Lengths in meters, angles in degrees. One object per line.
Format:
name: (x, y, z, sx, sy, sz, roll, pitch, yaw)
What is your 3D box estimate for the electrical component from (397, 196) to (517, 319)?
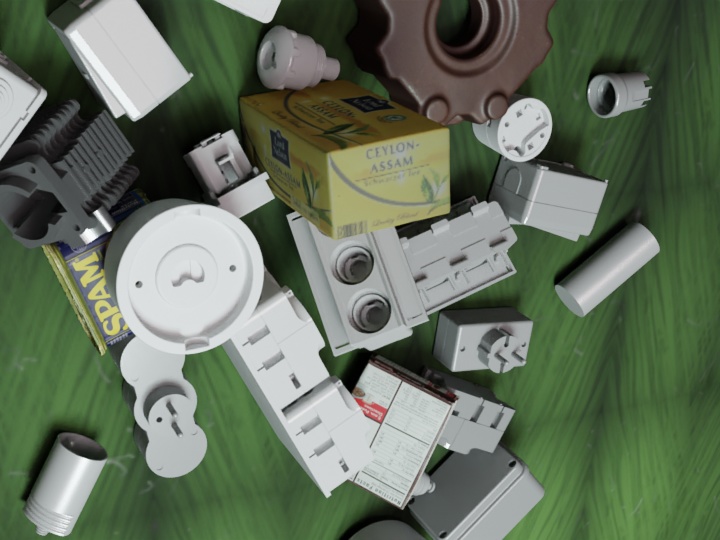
electrical component: (0.070, -0.012, 0.933, 0.121, 0.063, 0.078, -24, 79, -17)

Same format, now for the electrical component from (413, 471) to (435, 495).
electrical component: (0.040, 0.197, 1.025, 0.078, 0.040, 0.040, 25, 97, -34)

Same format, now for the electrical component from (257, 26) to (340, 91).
electrical component: (-0.045, -0.160, 0.829, 0.062, 0.048, 0.048, 5, 108, -37)

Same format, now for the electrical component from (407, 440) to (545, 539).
electrical component: (0.112, 0.221, 1.051, 0.113, 0.078, 0.057, -45, 127, -5)

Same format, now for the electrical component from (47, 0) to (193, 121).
electrical component: (-0.174, -0.158, 0.749, 0.061, 0.062, 0.096, -40, 123, -8)

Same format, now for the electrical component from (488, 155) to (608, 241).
electrical component: (0.173, -0.065, 0.974, 0.096, 0.062, 0.061, 8, 106, -30)

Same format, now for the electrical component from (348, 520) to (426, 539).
electrical component: (0.024, 0.295, 1.045, 0.108, 0.060, 0.108, -11, 115, -24)

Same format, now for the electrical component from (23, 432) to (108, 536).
electrical component: (-0.240, 0.176, 0.865, 0.043, 0.043, 0.081, 22, 99, -33)

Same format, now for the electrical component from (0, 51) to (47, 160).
electrical component: (-0.264, -0.107, 0.702, 0.099, 0.100, 0.048, -54, 137, 1)

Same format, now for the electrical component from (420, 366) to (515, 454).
electrical component: (0.092, 0.136, 1.022, 0.089, 0.050, 0.055, 22, 99, -33)

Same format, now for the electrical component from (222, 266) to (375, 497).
electrical component: (-0.061, 0.081, 0.883, 0.060, 0.105, 0.186, -34, 122, -12)

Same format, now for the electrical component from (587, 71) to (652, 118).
electrical component: (0.238, -0.162, 0.983, 0.046, 0.040, 0.040, -14, 117, -29)

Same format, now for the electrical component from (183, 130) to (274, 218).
electrical component: (-0.102, -0.072, 0.821, 0.042, 0.081, 0.063, -30, 99, -15)

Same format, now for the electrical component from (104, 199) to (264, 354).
electrical component: (-0.131, 0.000, 0.773, 0.108, 0.060, 0.108, -9, 108, -27)

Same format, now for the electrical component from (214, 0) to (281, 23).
electrical component: (-0.076, -0.281, 0.751, 0.105, 0.060, 0.186, 20, 100, -33)

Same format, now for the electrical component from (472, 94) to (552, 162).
electrical component: (0.130, -0.127, 0.934, 0.055, 0.047, 0.055, -11, 115, -24)

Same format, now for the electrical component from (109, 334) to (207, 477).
electrical component: (-0.156, 0.108, 0.863, 0.052, 0.074, 0.138, -19, 118, -20)

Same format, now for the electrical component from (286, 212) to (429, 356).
electrical component: (0.000, 0.000, 0.859, 0.079, 0.121, 0.063, -22, 165, 8)

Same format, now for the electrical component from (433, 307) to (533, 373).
electrical component: (0.124, 0.071, 0.996, 0.083, 0.076, 0.047, -2, 111, -27)
